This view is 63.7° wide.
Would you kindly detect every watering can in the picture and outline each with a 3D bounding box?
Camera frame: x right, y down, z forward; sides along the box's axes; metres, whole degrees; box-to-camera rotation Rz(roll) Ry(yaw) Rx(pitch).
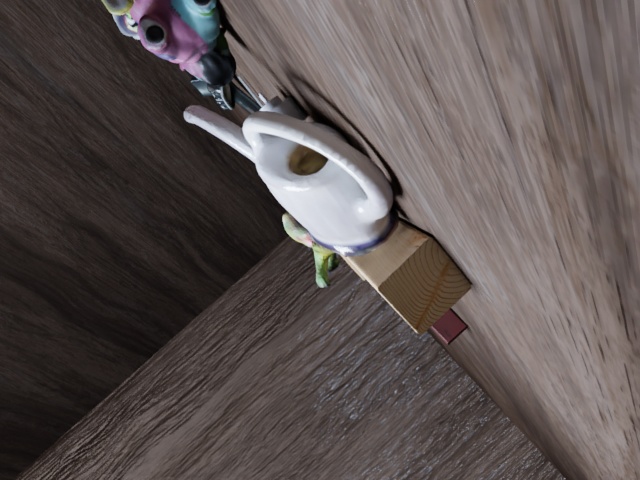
[{"bbox_3d":[-0.031,-0.090,0.676,0.351,0.105,0.220,25,162,44],"label":"watering can"}]

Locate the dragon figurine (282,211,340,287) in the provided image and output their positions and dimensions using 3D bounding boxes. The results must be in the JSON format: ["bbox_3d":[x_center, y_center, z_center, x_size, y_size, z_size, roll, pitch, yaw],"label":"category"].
[{"bbox_3d":[0.003,-0.055,1.084,0.241,0.121,0.417,57,-164,-13],"label":"dragon figurine"}]

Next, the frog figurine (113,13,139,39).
[{"bbox_3d":[-0.338,-0.456,0.984,0.134,0.123,0.163,98,150,-44],"label":"frog figurine"}]
